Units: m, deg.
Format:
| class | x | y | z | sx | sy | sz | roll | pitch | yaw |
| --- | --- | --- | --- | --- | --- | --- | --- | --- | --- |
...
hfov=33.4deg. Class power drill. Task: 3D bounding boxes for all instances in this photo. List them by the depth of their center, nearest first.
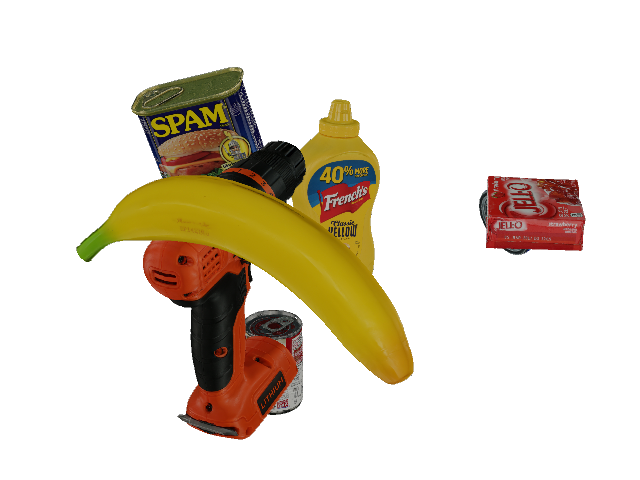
| class | x | y | z | sx | sy | sz | roll | pitch | yaw |
| --- | --- | --- | --- | --- | --- | --- | --- | --- | --- |
| power drill | -0.059 | 0.036 | 0.790 | 0.057 | 0.188 | 0.184 | 11 | 34 | 26 |

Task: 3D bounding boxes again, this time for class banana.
| class | x | y | z | sx | sy | sz | roll | pitch | yaw |
| --- | --- | --- | --- | --- | --- | --- | --- | --- | --- |
| banana | -0.033 | 0.010 | 0.568 | 0.198 | 0.070 | 0.037 | 21 | 10 | 17 |

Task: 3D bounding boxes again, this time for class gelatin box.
| class | x | y | z | sx | sy | sz | roll | pitch | yaw |
| --- | --- | --- | --- | --- | --- | --- | --- | --- | --- |
| gelatin box | 0.168 | -0.023 | 0.842 | 0.073 | 0.030 | 0.089 | 3 | 24 | 9 |

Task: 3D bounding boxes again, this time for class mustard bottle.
| class | x | y | z | sx | sy | sz | roll | pitch | yaw |
| --- | --- | --- | --- | --- | --- | --- | --- | --- | --- |
| mustard bottle | 0.014 | -0.049 | 1.097 | 0.096 | 0.192 | 0.058 | -5 | 20 | -25 |

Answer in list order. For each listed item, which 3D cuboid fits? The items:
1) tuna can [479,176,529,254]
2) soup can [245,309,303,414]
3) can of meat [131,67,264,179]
| class | x | y | z | sx | sy | sz | roll | pitch | yaw |
| --- | --- | --- | --- | --- | --- | --- | --- | --- | --- |
| tuna can | 0.221 | -0.027 | 1.221 | 0.033 | 0.086 | 0.086 | -30 | 11 | -21 |
| soup can | -0.054 | 0.140 | 1.228 | 0.068 | 0.102 | 0.068 | 0 | 24 | 0 |
| can of meat | -0.107 | -0.099 | 0.961 | 0.102 | 0.084 | 0.057 | -12 | 30 | 10 |
